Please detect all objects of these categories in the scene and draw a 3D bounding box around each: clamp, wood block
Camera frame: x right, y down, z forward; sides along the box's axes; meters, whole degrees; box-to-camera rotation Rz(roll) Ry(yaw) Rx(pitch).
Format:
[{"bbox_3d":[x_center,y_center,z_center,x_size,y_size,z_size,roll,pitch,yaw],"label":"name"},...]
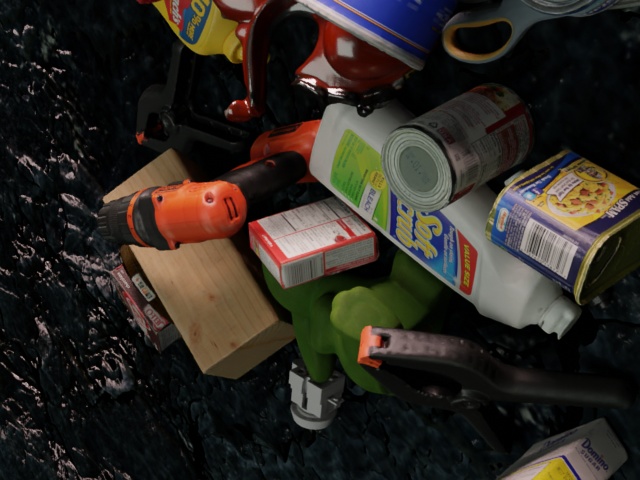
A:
[{"bbox_3d":[-0.142,-0.136,1.067,0.172,0.039,0.120,-6,107,50],"label":"clamp"},{"bbox_3d":[0.119,0.121,0.854,0.209,0.036,0.165,18,147,-15],"label":"clamp"},{"bbox_3d":[-0.113,0.024,1.048,0.206,0.090,0.090,57,-173,18],"label":"wood block"}]

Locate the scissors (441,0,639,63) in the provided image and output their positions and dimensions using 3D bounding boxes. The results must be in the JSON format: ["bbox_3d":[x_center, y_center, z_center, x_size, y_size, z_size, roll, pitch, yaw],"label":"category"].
[{"bbox_3d":[0.152,-0.179,0.730,0.202,0.016,0.096,-15,101,51],"label":"scissors"}]

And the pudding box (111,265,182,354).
[{"bbox_3d":[-0.199,0.077,1.233,0.090,0.039,0.113,53,167,11],"label":"pudding box"}]

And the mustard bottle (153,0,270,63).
[{"bbox_3d":[-0.111,-0.225,0.961,0.192,0.058,0.096,48,137,15],"label":"mustard bottle"}]

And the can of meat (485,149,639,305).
[{"bbox_3d":[0.177,-0.012,0.738,0.084,0.101,0.057,36,136,31],"label":"can of meat"}]

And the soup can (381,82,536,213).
[{"bbox_3d":[0.102,-0.068,0.785,0.069,0.102,0.068,27,131,35],"label":"soup can"}]

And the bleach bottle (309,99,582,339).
[{"bbox_3d":[0.104,-0.019,0.848,0.251,0.068,0.103,41,140,20],"label":"bleach bottle"}]

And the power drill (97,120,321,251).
[{"bbox_3d":[-0.086,-0.045,0.942,0.185,0.187,0.057,-2,113,47],"label":"power drill"}]

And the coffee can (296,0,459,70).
[{"bbox_3d":[0.058,-0.199,0.706,0.103,0.102,0.140,36,104,28],"label":"coffee can"}]

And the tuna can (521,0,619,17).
[{"bbox_3d":[0.161,-0.187,0.684,0.086,0.033,0.086,10,106,40],"label":"tuna can"}]

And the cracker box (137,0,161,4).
[{"bbox_3d":[-0.143,-0.292,0.870,0.214,0.163,0.072,44,137,20],"label":"cracker box"}]

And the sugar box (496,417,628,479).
[{"bbox_3d":[0.158,0.209,0.836,0.048,0.175,0.093,58,143,6],"label":"sugar box"}]

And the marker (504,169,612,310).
[{"bbox_3d":[0.181,0.000,0.807,0.121,0.020,0.020,56,142,6],"label":"marker"}]

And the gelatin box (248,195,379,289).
[{"bbox_3d":[-0.006,0.001,0.894,0.073,0.089,0.030,-132,30,-51],"label":"gelatin box"}]
